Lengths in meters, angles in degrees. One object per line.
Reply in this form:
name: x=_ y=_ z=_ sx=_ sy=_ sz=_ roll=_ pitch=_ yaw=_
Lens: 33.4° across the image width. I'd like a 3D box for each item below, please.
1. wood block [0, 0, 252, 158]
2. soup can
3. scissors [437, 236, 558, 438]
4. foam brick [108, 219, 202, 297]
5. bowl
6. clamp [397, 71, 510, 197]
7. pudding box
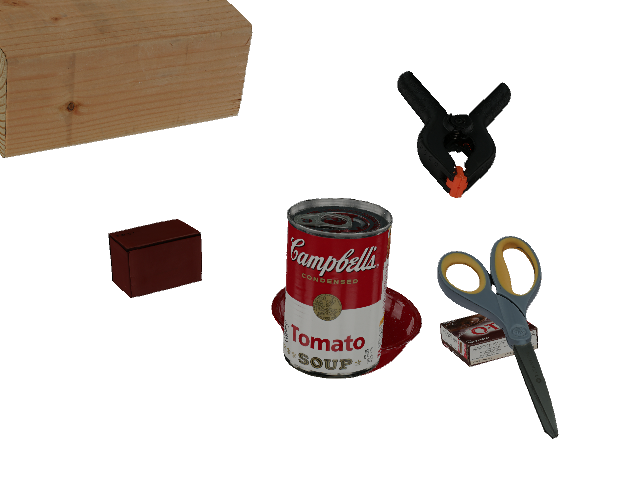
wood block: x=-0.169 y=-0.142 z=0.854 sx=0.205 sy=0.091 sz=0.090 roll=-15 pitch=45 yaw=-33
soup can: x=0.010 y=0.030 z=0.700 sx=0.068 sy=0.102 sz=0.068 roll=3 pitch=21 yaw=-1
scissors: x=0.139 y=0.070 z=0.856 sx=0.096 sy=0.201 sz=0.016 roll=3 pitch=-45 yaw=7
foam brick: x=-0.161 y=0.016 z=1.044 sx=0.078 sy=0.051 sz=0.053 roll=-14 pitch=24 yaw=-28
bowl: x=0.026 y=0.099 z=1.151 sx=0.162 sy=0.055 sz=0.162 roll=5 pitch=25 yaw=-2
clamp: x=0.129 y=-0.115 z=1.091 sx=0.120 sy=0.039 sz=0.171 roll=9 pitch=44 yaw=8
pudding box: x=0.240 y=0.136 z=1.525 sx=0.113 sy=0.039 sz=0.090 roll=-15 pitch=19 yaw=-16
